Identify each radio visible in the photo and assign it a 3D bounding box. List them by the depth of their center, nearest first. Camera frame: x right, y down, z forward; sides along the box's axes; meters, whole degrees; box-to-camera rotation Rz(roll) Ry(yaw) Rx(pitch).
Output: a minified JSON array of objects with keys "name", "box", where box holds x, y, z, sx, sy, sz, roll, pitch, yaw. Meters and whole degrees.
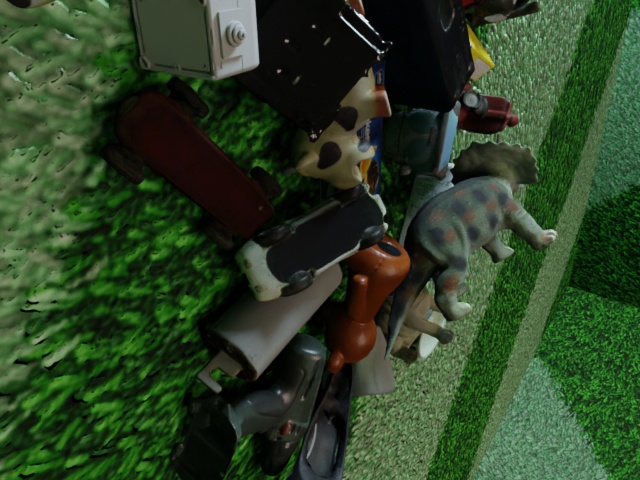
[{"name":"radio","box":[0.092,-0.245,0.611,0.073,0.131,0.229,-61,148,-11]}]

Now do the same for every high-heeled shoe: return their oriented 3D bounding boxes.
[{"name":"high-heeled shoe","box":[0.016,0.285,0.752,0.086,0.249,0.145,25,112,-17]}]

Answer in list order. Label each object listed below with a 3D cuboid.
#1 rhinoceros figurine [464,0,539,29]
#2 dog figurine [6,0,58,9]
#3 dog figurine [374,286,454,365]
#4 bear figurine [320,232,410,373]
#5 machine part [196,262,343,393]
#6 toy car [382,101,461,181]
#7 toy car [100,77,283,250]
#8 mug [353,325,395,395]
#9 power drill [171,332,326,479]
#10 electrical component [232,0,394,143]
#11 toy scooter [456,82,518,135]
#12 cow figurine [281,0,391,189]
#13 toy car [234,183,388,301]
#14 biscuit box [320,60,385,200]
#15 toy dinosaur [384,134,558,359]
[{"name":"rhinoceros figurine","box":[0.262,-0.361,0.801,0.190,0.112,0.073,-79,158,-72]},{"name":"dog figurine","box":[-0.135,-0.259,0.290,0.108,0.192,0.219,33,44,-55]},{"name":"dog figurine","box":[0.112,0.104,0.902,0.190,0.172,0.121,42,26,-22]},{"name":"bear figurine","box":[0.044,0.079,0.763,0.120,0.132,0.195,-16,138,-52]},{"name":"machine part","box":[-0.051,0.076,0.623,0.243,0.079,0.079,-45,141,-34]},{"name":"toy car","box":[0.140,-0.146,0.766,0.161,0.103,0.109,-41,142,-77]},{"name":"toy car","box":[-0.105,-0.060,0.483,0.089,0.053,0.202,-50,148,-3]},{"name":"mug","box":[0.076,0.193,0.881,0.109,0.081,0.107,123,-36,-83]},{"name":"power drill","box":[-0.077,0.235,0.666,0.207,0.086,0.231,0,116,-53]},{"name":"electrical component","box":[-0.020,-0.172,0.477,0.115,0.134,0.058,-50,-169,15]},{"name":"toy scooter","box":[0.239,-0.210,0.857,0.184,0.135,0.075,5,104,-57]},{"name":"cow figurine","box":[0.007,-0.143,0.563,0.085,0.127,0.194,-78,153,-62]},{"name":"toy car","box":[-0.001,-0.002,0.602,0.202,0.056,0.073,-30,98,-33]},{"name":"biscuit box","box":[0.039,-0.121,0.667,0.063,0.059,0.202,-36,135,-43]},{"name":"toy dinosaur","box":[0.206,-0.015,0.806,0.405,0.131,0.192,-36,93,-22]}]
